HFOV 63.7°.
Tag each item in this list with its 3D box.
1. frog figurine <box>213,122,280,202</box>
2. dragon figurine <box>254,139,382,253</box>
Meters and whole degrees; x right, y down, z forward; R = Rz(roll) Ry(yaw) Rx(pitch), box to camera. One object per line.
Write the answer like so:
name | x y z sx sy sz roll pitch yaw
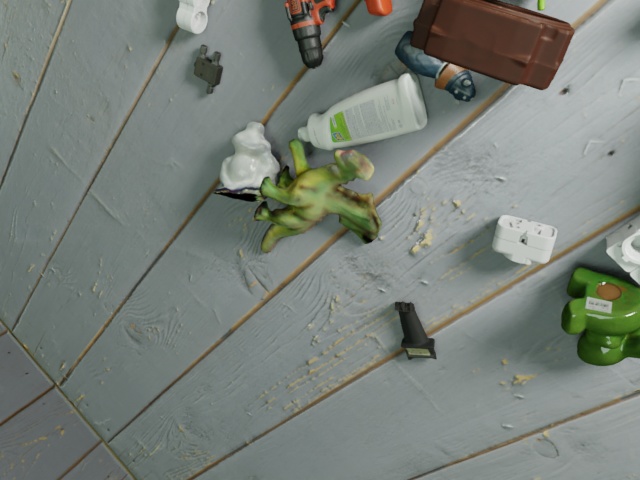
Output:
frog figurine | -0.148 -0.165 1.094 0.137 0.122 0.161 -2 75 39
dragon figurine | 0.003 -0.052 1.042 0.243 0.125 0.400 26 143 8
